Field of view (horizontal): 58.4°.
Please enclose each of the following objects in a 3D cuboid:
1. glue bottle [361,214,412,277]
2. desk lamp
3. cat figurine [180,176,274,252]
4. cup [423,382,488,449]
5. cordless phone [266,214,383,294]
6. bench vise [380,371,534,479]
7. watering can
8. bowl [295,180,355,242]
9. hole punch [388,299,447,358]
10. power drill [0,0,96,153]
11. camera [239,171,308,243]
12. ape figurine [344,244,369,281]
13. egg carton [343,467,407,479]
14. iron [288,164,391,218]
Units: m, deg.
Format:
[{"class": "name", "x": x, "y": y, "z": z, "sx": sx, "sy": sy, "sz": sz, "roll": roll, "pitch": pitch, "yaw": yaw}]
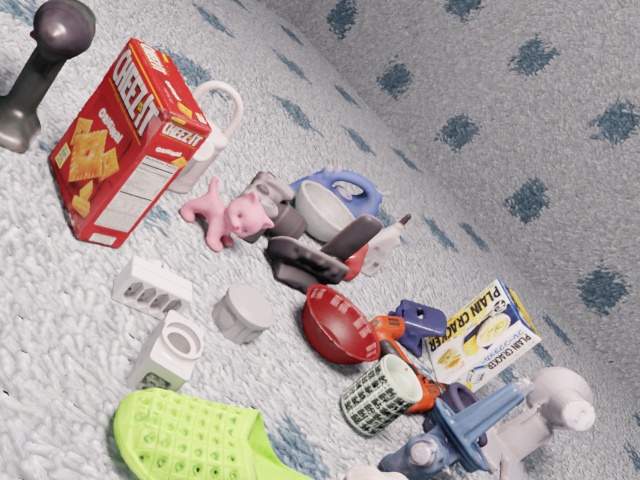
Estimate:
[{"class": "glue bottle", "x": 0.141, "y": 0.004, "z": 1.274, "sx": 0.078, "sy": 0.173, "sz": 0.037, "roll": 33, "pitch": 23, "yaw": -28}, {"class": "desk lamp", "x": 0.419, "y": 0.348, "z": 1.079, "sx": 0.118, "sy": 0.213, "sz": 0.204, "roll": 47, "pitch": 21, "yaw": 8}, {"class": "cat figurine", "x": -0.142, "y": -0.046, "z": 0.925, "sx": 0.128, "sy": 0.117, "sz": 0.067, "roll": 46, "pitch": 21, "yaw": 5}, {"class": "cup", "x": 0.226, "y": 0.312, "z": 0.959, "sx": 0.092, "sy": 0.095, "sz": 0.117, "roll": 30, "pitch": 25, "yaw": -33}, {"class": "cordless phone", "x": 0.009, "y": 0.004, "z": 1.015, "sx": 0.148, "sy": 0.185, "sz": 0.094, "roll": 27, "pitch": 26, "yaw": -38}, {"class": "bench vise", "x": 0.207, "y": 0.280, "z": 0.807, "sx": 0.121, "sy": 0.219, "sz": 0.208, "roll": 48, "pitch": 21, "yaw": 10}, {"class": "watering can", "x": -0.201, "y": -0.174, "z": 0.951, "sx": 0.101, "sy": 0.193, "sz": 0.172, "roll": 20, "pitch": 31, "yaw": -47}, {"class": "bowl", "x": 0.002, "y": -0.049, "z": 1.258, "sx": 0.168, "sy": 0.074, "sz": 0.167, "roll": 37, "pitch": 22, "yaw": -17}, {"class": "hole punch", "x": 0.200, "y": 0.170, "z": 1.184, "sx": 0.101, "sy": 0.091, "sz": 0.108, "roll": 41, "pitch": 21, "yaw": -9}, {"class": "power drill", "x": -0.356, "y": -0.219, "z": 0.733, "sx": 0.076, "sy": 0.208, "sz": 0.229, "roll": 33, "pitch": 24, "yaw": -28}, {"class": "camera", "x": -0.087, "y": -0.050, "z": 1.059, "sx": 0.137, "sy": 0.100, "sz": 0.143, "roll": 40, "pitch": 21, "yaw": -11}, {"class": "ape figurine", "x": 0.066, "y": 0.033, "z": 1.194, "sx": 0.078, "sy": 0.092, "sz": 0.076, "roll": 16, "pitch": 34, "yaw": -51}, {"class": "egg carton", "x": 0.080, "y": 0.342, "z": 0.669, "sx": 0.108, "sy": 0.069, "sz": 0.150, "roll": 28, "pitch": 26, "yaw": -36}, {"class": "iron", "x": 0.050, "y": -0.114, "z": 1.374, "sx": 0.259, "sy": 0.141, "sz": 0.118, "roll": 27, "pitch": 26, "yaw": -37}]
